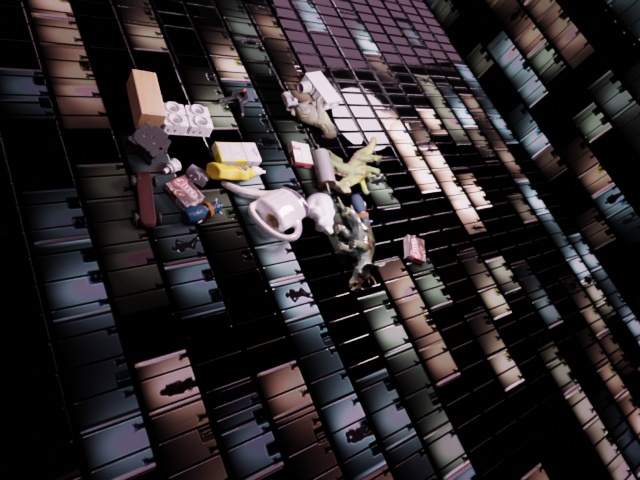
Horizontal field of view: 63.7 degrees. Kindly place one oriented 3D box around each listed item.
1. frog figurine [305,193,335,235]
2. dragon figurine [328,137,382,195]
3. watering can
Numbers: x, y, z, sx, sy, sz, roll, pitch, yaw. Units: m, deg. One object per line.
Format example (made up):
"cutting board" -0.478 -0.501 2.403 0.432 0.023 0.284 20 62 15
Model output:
"frog figurine" 0.006 -0.100 1.984 0.137 0.121 0.162 15 38 -51
"dragon figurine" 0.135 -0.341 2.260 0.242 0.119 0.420 17 49 -14
"watering can" -0.184 -0.135 1.893 0.350 0.102 0.228 44 44 13
